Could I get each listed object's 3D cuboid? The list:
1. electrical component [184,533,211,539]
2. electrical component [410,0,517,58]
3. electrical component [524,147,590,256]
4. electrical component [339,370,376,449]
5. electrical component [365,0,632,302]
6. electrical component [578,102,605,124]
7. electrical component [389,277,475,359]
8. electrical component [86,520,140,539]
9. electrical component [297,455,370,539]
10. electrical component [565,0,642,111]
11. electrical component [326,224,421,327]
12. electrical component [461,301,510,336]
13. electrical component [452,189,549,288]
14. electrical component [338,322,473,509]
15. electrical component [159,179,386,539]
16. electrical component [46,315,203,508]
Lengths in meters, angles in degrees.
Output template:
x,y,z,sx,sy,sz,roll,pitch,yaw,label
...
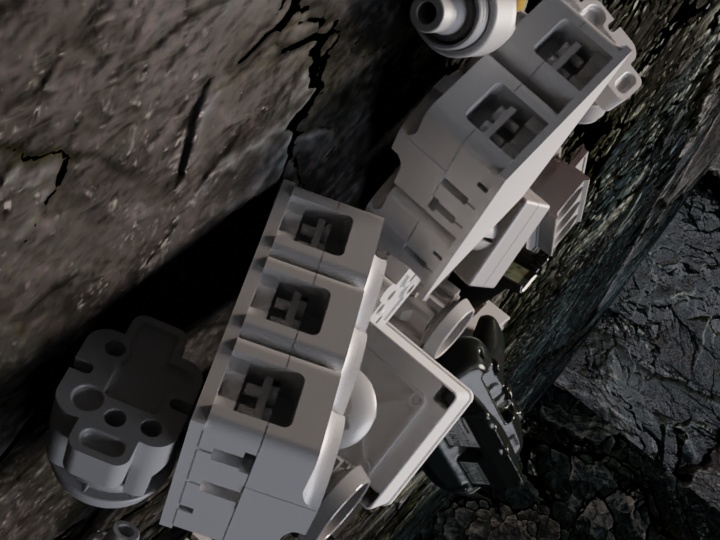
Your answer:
x,y,z,sx,sy,sz,roll,pitch,yaw,label
-0.123,0.244,0.855,0.078,0.058,0.057,-34,155,-49,electrical component
0.045,-0.120,0.501,0.062,0.043,0.043,-23,149,-57,electrical component
0.156,-0.062,0.930,0.078,0.063,0.121,-50,165,-5,electrical component
-0.014,0.077,0.610,0.048,0.048,0.062,-50,172,-5,electrical component
0.067,-0.066,0.618,0.105,0.060,0.186,-45,173,-21,electrical component
0.176,-0.145,0.825,0.045,0.045,0.055,-41,163,-34,electrical component
0.055,0.035,0.877,0.058,0.057,0.078,-41,162,-33,electrical component
-0.151,0.175,0.632,0.062,0.043,0.043,-58,164,20,electrical component
-0.032,0.129,0.651,0.078,0.057,0.058,-49,165,-8,electrical component
0.131,-0.131,0.681,0.058,0.078,0.057,-42,-176,-30,electrical component
0.000,0.000,0.631,0.048,0.055,0.066,-51,165,0,electrical component
0.088,0.086,1.095,0.109,0.056,0.108,-30,155,-54,electrical component
0.092,-0.034,0.841,0.076,0.047,0.083,6,123,-51,electrical component
0.007,0.099,0.788,0.108,0.109,0.056,-53,163,6,electrical component
-0.035,0.045,0.506,0.089,0.062,0.150,113,-5,-46,electrical component
-0.105,0.067,0.470,0.078,0.058,0.057,-71,-174,-47,electrical component
